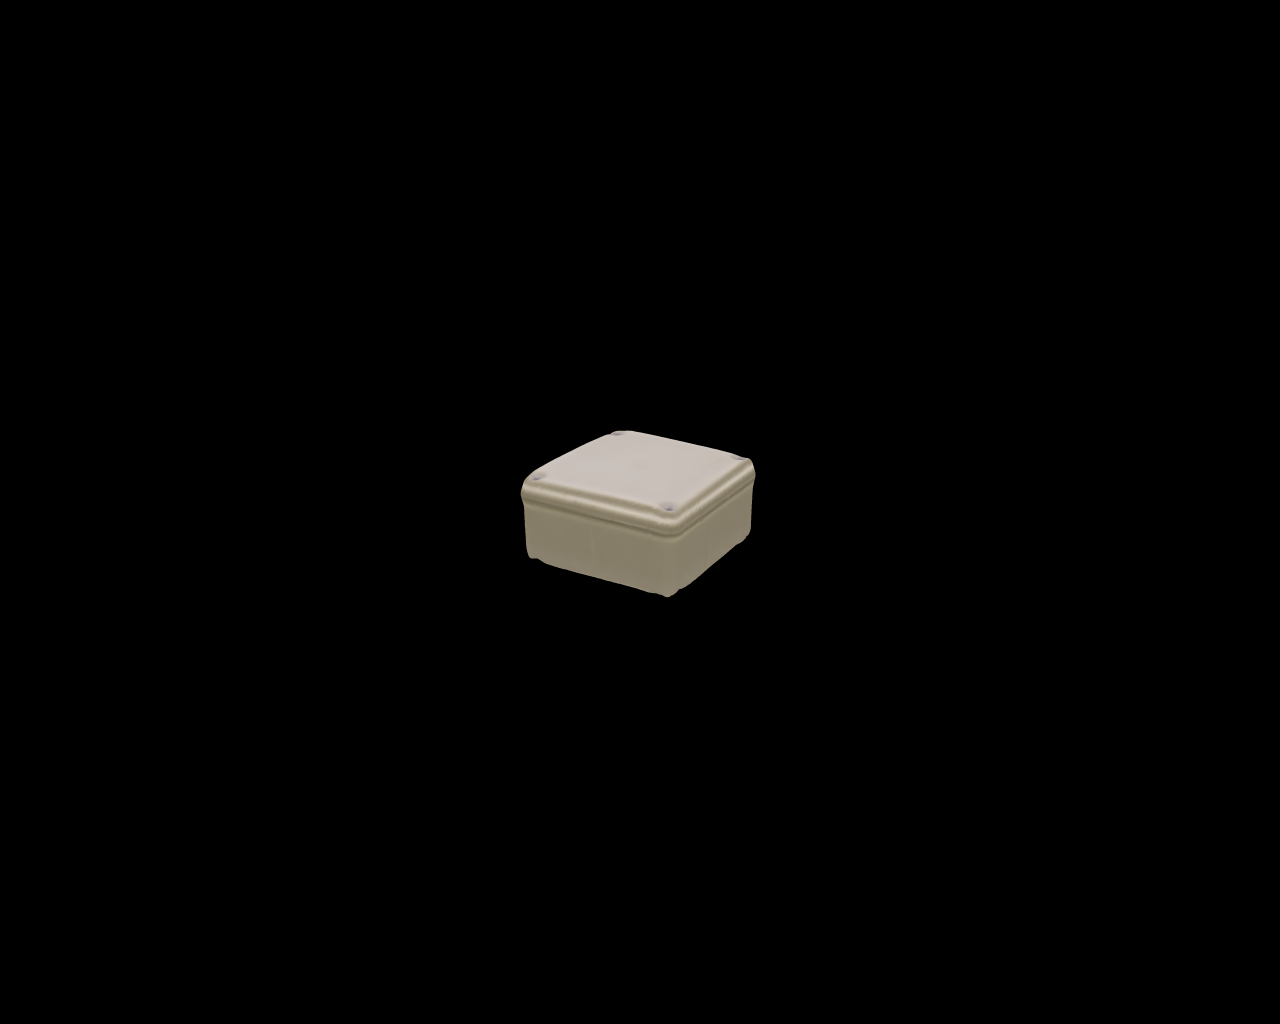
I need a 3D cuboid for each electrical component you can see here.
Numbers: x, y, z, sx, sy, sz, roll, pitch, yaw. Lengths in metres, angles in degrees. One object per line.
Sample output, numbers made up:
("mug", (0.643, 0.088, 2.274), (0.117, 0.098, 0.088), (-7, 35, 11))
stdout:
("electrical component", (0.001, -0.003, 0.650), (0.109, 0.056, 0.109), (14, 27, 29))
